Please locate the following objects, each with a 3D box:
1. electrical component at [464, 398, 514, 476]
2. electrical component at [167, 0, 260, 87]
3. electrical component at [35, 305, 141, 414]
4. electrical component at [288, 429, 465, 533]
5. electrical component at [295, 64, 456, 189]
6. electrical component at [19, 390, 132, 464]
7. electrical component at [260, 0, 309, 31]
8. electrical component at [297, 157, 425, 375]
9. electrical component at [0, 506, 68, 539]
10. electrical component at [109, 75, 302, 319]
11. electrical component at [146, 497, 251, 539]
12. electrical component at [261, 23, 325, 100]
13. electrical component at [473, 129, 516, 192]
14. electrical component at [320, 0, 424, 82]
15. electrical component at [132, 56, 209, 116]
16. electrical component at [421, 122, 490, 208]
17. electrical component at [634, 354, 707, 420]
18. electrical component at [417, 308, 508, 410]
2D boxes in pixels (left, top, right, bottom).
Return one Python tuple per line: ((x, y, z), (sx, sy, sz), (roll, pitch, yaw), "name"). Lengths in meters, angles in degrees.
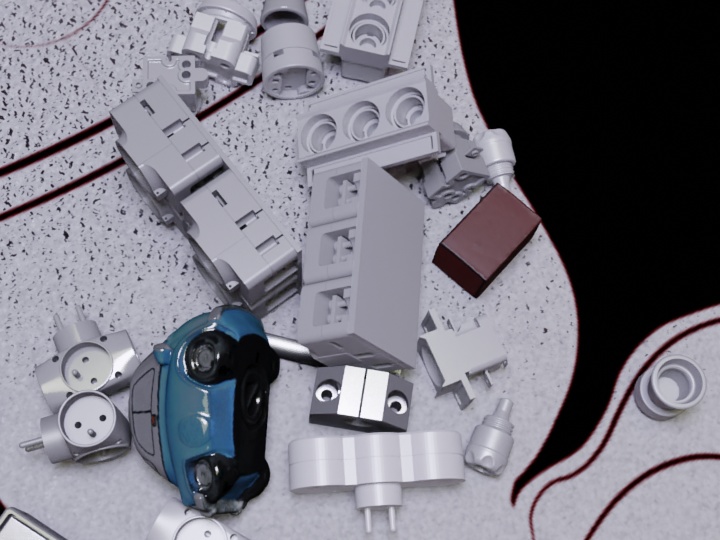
((0.109, 0.133, 0.870), (0.035, 0.035, 0.061), (22, 69, 4), "electrical component")
((-0.125, -0.204, 0.958), (0.078, 0.058, 0.057), (16, 74, 2), "electrical component")
((-0.223, 0.066, 0.867), (0.077, 0.044, 0.079), (-23, 74, -11), "electrical component")
((0.014, 0.168, 0.843), (0.138, 0.052, 0.073), (-2, 72, -4), "electrical component")
((0.014, -0.115, 0.909), (0.121, 0.063, 0.078), (-13, 69, 26), "electrical component")
((-0.221, 0.127, 0.830), (0.079, 0.077, 0.044), (-15, 73, -8), "electrical component")
((-0.069, -0.253, 0.987), (0.044, 0.044, 0.065), (1, 67, -3), "electrical component")
((0.000, 0.000, 0.869), (0.062, 0.089, 0.150), (-12, 61, 33), "electrical component")
((-0.239, 0.228, 0.803), (0.096, 0.061, 0.061), (31, 72, 7), "electrical component")
((-0.128, -0.052, 0.881), (0.060, 0.105, 0.186), (-36, 77, -14), "electrical component")
((-0.130, 0.226, 0.819), (0.077, 0.044, 0.079), (28, 72, 6), "electrical component")
((-0.061, -0.186, 0.958), (0.055, 0.055, 0.047), (-6, 68, -5), "electrical component")
((0.121, -0.091, 0.946), (0.035, 0.035, 0.061), (-11, 74, -7), "electrical component")
((0.016, -0.235, 0.973), (0.079, 0.063, 0.121), (13, 71, 1), "electrical component")
((-0.164, -0.157, 0.940), (0.066, 0.055, 0.048), (-2, 72, -4), "electrical component")
((0.078, -0.095, 0.935), (0.048, 0.066, 0.055), (6, 56, -42), "electrical component")
((0.252, 0.097, 0.879), (0.045, 0.055, 0.045), (1, 71, -3), "electrical component")
((0.084, 0.069, 0.887), (0.064, 0.042, 0.081), (-21, 74, -14), "electrical component")
